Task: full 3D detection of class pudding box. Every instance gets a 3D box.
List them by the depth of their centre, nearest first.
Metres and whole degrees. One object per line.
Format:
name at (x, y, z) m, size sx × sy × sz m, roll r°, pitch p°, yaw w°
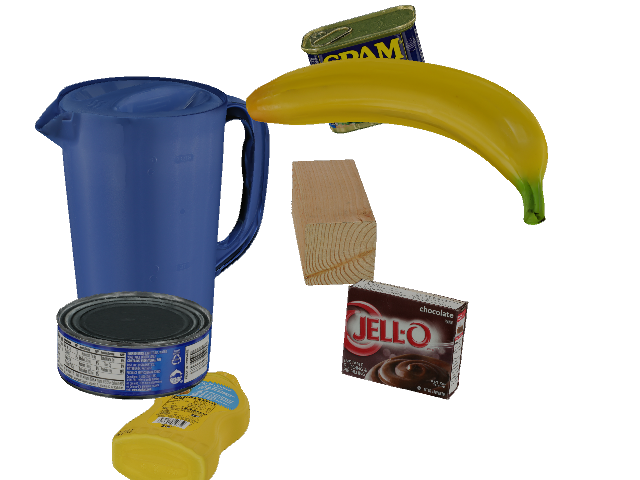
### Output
pudding box at (0.079, 0.092, 1.011) m, size 0.114 × 0.090 × 0.039 m, roll 10°, pitch 18°, yaw 21°

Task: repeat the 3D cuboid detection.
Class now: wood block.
wood block at (0.014, -0.028, 1.428) m, size 0.090 × 0.090 × 0.206 m, roll -2°, pitch 27°, yaw -6°

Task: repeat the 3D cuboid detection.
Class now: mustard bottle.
mustard bottle at (-0.123, 0.177, 1.056) m, size 0.096 × 0.058 × 0.191 m, roll 7°, pitch 18°, yaw 15°

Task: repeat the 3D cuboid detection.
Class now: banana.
banana at (0.050, -0.072, 0.603) m, size 0.198 × 0.069 × 0.037 m, roll 22°, pitch -31°, yaw 29°

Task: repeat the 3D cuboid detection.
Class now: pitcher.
pitcher at (-0.134, -0.009, 0.880) m, size 0.149 × 0.243 × 0.144 m, roll 9°, pitch 23°, yaw 16°

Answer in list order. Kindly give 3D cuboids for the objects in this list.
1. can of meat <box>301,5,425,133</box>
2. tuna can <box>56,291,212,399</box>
can of meat at (0.044, -0.149, 0.937) m, size 0.102 × 0.084 × 0.057 m, roll -13°, pitch 28°, yaw 10°
tuna can at (-0.104, 0.058, 0.597) m, size 0.086 × 0.034 × 0.086 m, roll 4°, pitch 15°, yaw -1°
